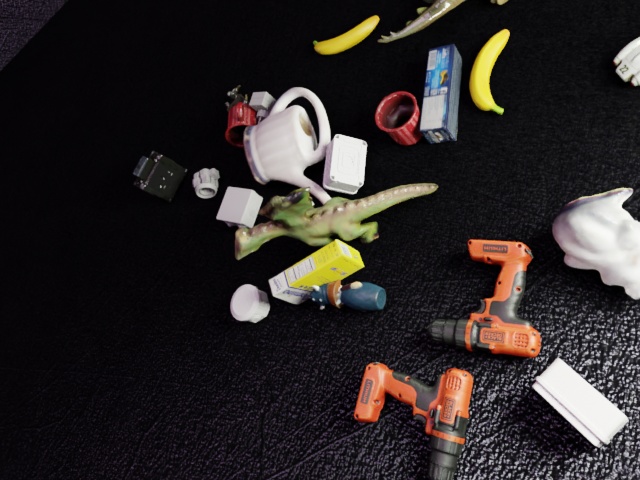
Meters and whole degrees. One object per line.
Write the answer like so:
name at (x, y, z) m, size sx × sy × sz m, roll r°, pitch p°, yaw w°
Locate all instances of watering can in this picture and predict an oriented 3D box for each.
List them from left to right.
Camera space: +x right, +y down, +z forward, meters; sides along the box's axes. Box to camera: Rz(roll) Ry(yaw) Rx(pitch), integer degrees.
watering can at (-0.070, -0.192, 1.212) m, size 0.222 × 0.103 × 0.353 m, roll -19°, pitch 70°, yaw 27°

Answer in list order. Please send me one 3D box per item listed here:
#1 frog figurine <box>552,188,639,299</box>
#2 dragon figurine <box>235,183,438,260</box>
frog figurine at (0.429, 0.014, 0.776) m, size 0.135 × 0.123 × 0.162 m, roll -39°, pitch 55°, yaw 57°
dragon figurine at (0.003, -0.050, 0.994) m, size 0.406 × 0.242 × 0.124 m, roll -25°, pitch 73°, yaw 27°
